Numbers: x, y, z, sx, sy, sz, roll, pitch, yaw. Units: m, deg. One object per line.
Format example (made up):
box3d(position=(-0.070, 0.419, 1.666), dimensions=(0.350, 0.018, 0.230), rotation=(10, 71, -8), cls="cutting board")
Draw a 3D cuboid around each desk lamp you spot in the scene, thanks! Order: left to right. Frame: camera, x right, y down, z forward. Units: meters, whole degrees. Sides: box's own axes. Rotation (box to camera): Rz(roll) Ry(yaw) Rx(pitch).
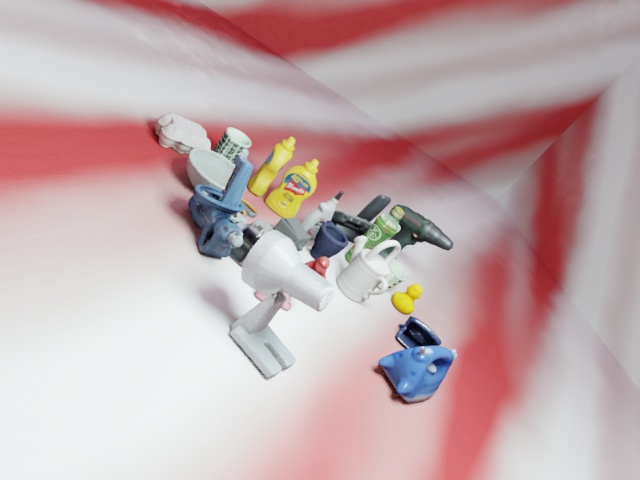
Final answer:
box3d(position=(-0.080, 0.117, 1.112), dimensions=(0.203, 0.213, 0.118), rotation=(47, 25, 14), cls="desk lamp")

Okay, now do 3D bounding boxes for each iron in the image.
box3d(position=(0.263, 0.302, 1.385), dimensions=(0.259, 0.141, 0.118), rotation=(10, 38, -49), cls="iron")

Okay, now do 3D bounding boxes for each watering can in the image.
box3d(position=(0.135, 0.064, 1.542), dimensions=(0.172, 0.194, 0.101), rotation=(48, 25, 17), cls="watering can")

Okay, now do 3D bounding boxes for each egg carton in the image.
box3d(position=(-0.369, -0.281, 1.551), dimensions=(0.151, 0.069, 0.107), rotation=(17, 33, -42), cls="egg carton")

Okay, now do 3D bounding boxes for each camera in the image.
box3d(position=(-0.138, 0.006, 1.357), dimensions=(0.143, 0.100, 0.137), rotation=(41, 24, 2), cls="camera")

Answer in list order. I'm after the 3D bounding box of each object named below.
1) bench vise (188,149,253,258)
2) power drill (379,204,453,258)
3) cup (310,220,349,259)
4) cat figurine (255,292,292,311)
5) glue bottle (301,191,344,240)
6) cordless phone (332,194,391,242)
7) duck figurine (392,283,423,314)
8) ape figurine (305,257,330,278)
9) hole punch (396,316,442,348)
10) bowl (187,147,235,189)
box3d(position=(-0.195, -0.080, 1.275), dimensions=(0.207, 0.219, 0.122), rotation=(50, 26, 21), cls="bench vise")
box3d(position=(0.288, 0.006, 1.849), dimensions=(0.229, 0.208, 0.076), rotation=(48, 25, 17), cls="power drill")
box3d(position=(0.015, 0.006, 1.589), dimensions=(0.092, 0.095, 0.117), rotation=(26, 27, -29), cls="cup")
box3d(position=(-0.066, 0.094, 1.291), dimensions=(0.128, 0.117, 0.067), rotation=(24, 28, -32), cls="cat figurine")
box3d(position=(0.011, -0.075, 1.625), dimensions=(0.078, 0.173, 0.037), rotation=(12, 36, -47), cls="glue bottle")
box3d(position=(0.124, -0.090, 1.804), dimensions=(0.148, 0.185, 0.094), rotation=(19, 31, -39), cls="cordless phone")
box3d(position=(0.266, 0.166, 1.693), dimensions=(0.077, 0.086, 0.105), rotation=(45, 24, 12), cls="duck figurine")
box3d(position=(-0.011, 0.077, 1.432), dimensions=(0.078, 0.092, 0.076), rotation=(38, 24, -6), cls="ape figurine")
box3d(position=(0.271, 0.252, 1.547), dimensions=(0.108, 0.091, 0.101), rotation=(43, 24, 5), cls="hole punch")
box3d(position=(-0.276, -0.157, 1.467), dimensions=(0.168, 0.074, 0.167), rotation=(33, 25, -17), cls="bowl")
